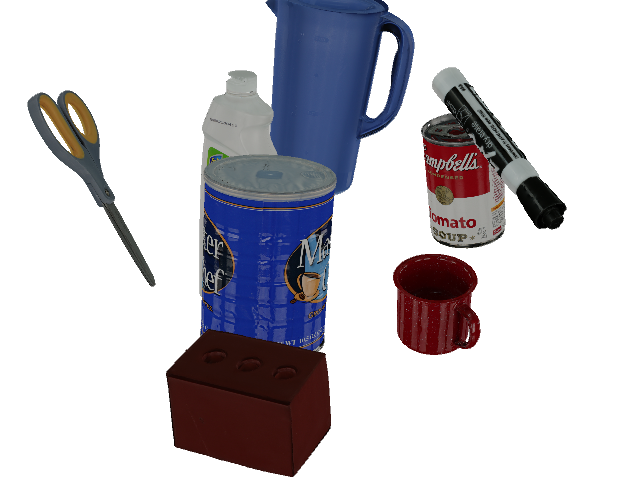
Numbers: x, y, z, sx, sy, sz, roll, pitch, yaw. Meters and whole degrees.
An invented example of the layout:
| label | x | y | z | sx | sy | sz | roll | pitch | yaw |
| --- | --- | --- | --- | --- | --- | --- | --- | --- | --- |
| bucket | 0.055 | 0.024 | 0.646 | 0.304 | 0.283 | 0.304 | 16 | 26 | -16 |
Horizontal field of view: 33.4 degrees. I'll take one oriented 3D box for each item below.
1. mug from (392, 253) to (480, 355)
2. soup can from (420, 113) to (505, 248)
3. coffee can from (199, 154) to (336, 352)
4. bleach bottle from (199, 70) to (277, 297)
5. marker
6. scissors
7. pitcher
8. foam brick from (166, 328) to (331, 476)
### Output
| label | x | y | z | sx | sy | sz | roll | pitch | yaw |
| --- | --- | --- | --- | --- | --- | --- | --- | --- | --- |
| mug | 0.135 | 0.079 | 1.191 | 0.093 | 0.081 | 0.117 | -25 | 40 | -31 |
| soup can | 0.126 | -0.053 | 0.935 | 0.068 | 0.102 | 0.068 | -6 | 28 | 3 |
| coffee can | -0.043 | 0.013 | 0.844 | 0.103 | 0.140 | 0.103 | 3 | 20 | -1 |
| bleach bottle | -0.078 | -0.051 | 1.120 | 0.103 | 0.251 | 0.068 | 14 | 25 | 25 |
| marker | 0.097 | -0.051 | 0.586 | 0.020 | 0.121 | 0.020 | -19 | -37 | -15 |
| scissors | -0.202 | -0.058 | 0.992 | 0.016 | 0.201 | 0.096 | -24 | 27 | 19 |
| pitcher | 0.011 | -0.179 | 1.299 | 0.144 | 0.243 | 0.149 | -5 | 28 | -25 |
| foam brick | -0.039 | 0.090 | 0.601 | 0.078 | 0.051 | 0.052 | 9 | 27 | 21 |
